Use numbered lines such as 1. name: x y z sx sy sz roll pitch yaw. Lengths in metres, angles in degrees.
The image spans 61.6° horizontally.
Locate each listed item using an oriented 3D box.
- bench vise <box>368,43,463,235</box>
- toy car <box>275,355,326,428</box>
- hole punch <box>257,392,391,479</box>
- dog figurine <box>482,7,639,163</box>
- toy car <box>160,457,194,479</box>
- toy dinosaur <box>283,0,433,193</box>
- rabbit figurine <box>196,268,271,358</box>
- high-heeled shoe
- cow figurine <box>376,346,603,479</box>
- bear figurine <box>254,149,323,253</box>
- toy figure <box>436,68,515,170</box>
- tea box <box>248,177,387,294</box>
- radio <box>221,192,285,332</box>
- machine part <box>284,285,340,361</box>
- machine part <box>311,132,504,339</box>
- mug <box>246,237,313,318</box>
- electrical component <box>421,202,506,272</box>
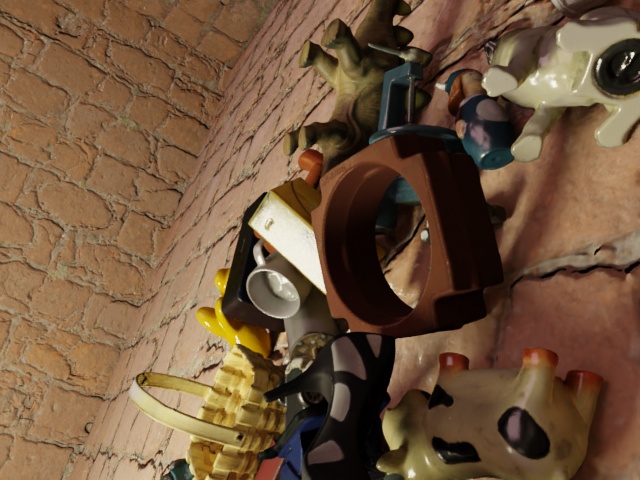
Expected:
1. bench vise: 0.101 -0.130 0.715 0.224 0.129 0.240 -5 79 56
2. toy car: -0.015 0.240 0.640 0.073 0.056 0.201 -26 61 56
3. hole punch: 0.022 0.222 0.545 0.092 0.142 0.115 66 148 29
4. dog figurine: 0.246 -0.181 0.525 0.172 0.121 0.190 -7 34 26
5. toy car: -0.183 0.418 0.821 0.103 0.109 0.161 -20 55 36
6. toy dinosaur: 0.070 -0.246 0.815 0.105 0.198 0.471 24 99 59
7. rabbit figurine: -0.131 0.134 0.972 0.122 0.162 0.173 -28 58 38
8. high-heeled shoe: 0.047 0.165 0.434 0.249 0.145 0.086 -130 31 -53
9. cow figurine: 0.123 0.161 0.442 0.195 0.085 0.127 -25 38 56
10. bear figurine: -0.032 -0.048 0.892 0.196 0.120 0.132 -40 33 -14
11. toy figure: 0.185 -0.151 0.630 0.058 0.064 0.154 -40 47 38
12. tea box: -0.002 -0.002 0.739 0.068 0.170 0.098 -54 -7 29
13. radio: -0.081 0.039 0.948 0.073 0.131 0.229 -39 34 47
14. machine part: -0.017 0.114 0.799 0.079 0.079 0.243 -56 24 21
15. machine part: 0.085 0.003 0.581 0.201 0.087 0.201 -25 73 55
16. mug: -0.053 0.039 0.767 0.081 0.109 0.107 -23 16 32
17. electrical component: 0.154 -0.008 0.592 0.102 0.045 0.078 -26 42 56
